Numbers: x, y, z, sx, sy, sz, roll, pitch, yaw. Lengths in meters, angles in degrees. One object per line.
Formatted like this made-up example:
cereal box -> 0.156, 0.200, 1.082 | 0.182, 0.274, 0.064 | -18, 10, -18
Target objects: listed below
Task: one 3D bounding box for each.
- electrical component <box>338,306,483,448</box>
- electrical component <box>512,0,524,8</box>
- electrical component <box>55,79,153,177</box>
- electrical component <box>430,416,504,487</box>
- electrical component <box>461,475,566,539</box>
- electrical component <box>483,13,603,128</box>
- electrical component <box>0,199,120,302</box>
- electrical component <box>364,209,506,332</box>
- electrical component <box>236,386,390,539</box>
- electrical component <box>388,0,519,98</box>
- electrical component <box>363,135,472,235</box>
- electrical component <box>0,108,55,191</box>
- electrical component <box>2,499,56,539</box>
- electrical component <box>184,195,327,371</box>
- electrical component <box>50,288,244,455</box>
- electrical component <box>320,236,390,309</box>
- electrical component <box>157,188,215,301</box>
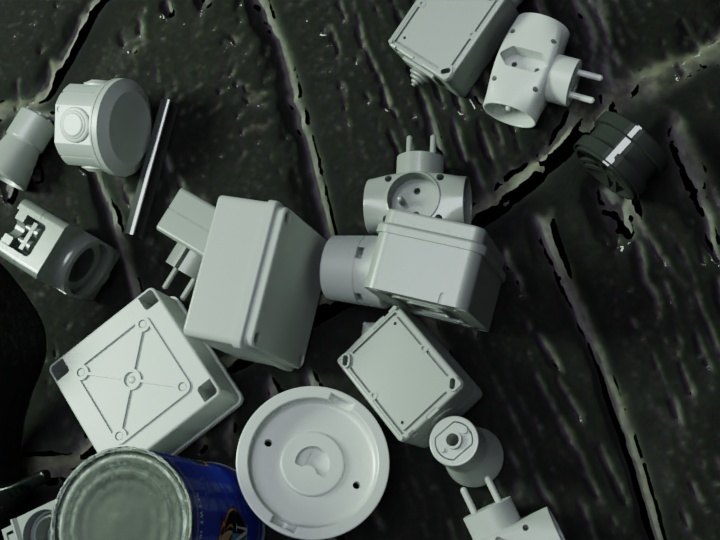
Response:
electrical component -> 0.035, 0.075, 0.787 | 0.062, 0.061, 0.096 | -44, 63, 7
electrical component -> 0.136, -0.243, 0.852 | 0.065, 0.044, 0.044 | -36, 70, -1
electrical component -> -0.212, -0.119, 0.892 | 0.051, 0.080, 0.080 | 6, 78, 22
electrical component -> 0.073, 0.126, 0.757 | 0.044, 0.065, 0.044 | -7, 68, 17
electrical component -> 0.097, 0.183, 0.747 | 0.077, 0.043, 0.079 | -27, 79, 7
electrical component -> 0.144, -0.148, 0.822 | 0.079, 0.043, 0.077 | 19, 81, 18
electrical component -> -0.239, -0.012, 0.866 | 0.056, 0.089, 0.050 | 28, 85, 20
electrical component -> 0.057, 0.002, 0.771 | 0.078, 0.113, 0.057 | 13, 82, 18
electrical component -> -0.036, 0.144, 0.781 | 0.108, 0.060, 0.108 | 2, 70, -6
electrical component -> 0.072, -0.182, 0.845 | 0.062, 0.061, 0.096 | 37, 96, 20
electrical component -> 0.046, -0.067, 0.827 | 0.077, 0.044, 0.079 | 0, 76, 15
electrical component -> -0.293, -0.107, 0.932 | 0.044, 0.044, 0.065 | 25, 79, 19
electrical component -> -0.211, 0.237, 0.808 | 0.079, 0.063, 0.121 | -26, 71, 7
electrical component -> -0.074, 0.012, 0.806 | 0.056, 0.109, 0.108 | 9, 79, 20
electrical component -> -0.166, 0.089, 0.838 | 0.109, 0.056, 0.108 | -38, 70, 3
electrical component -> 0.000, 0.000, 0.818 | 0.047, 0.055, 0.055 | 5, 77, 20
electrical component -> -0.129, -0.013, 0.859 | 0.066, 0.047, 0.076 | 30, 85, 20
